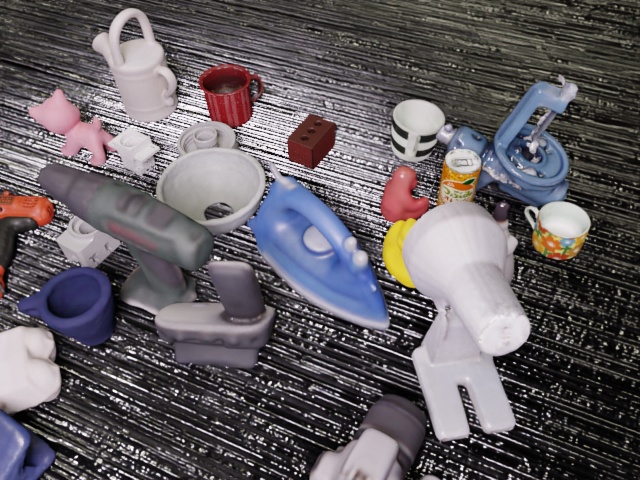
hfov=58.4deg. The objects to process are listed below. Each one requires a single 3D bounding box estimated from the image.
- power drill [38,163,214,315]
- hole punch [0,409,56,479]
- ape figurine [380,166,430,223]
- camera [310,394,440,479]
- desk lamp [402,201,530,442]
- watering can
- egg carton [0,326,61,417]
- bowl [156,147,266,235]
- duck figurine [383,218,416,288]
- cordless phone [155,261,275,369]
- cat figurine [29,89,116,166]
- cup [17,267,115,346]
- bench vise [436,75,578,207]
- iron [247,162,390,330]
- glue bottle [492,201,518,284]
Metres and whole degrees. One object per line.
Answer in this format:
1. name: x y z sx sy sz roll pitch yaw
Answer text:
1. power drill: -0.239 0.007 0.748 0.229 0.208 0.076 17 53 15
2. hole punch: -0.371 0.244 0.635 0.108 0.091 0.101 24 55 20
3. ape figurine: 0.128 -0.074 0.878 0.076 0.092 0.077 -23 54 -16
4. camera: 0.078 0.242 0.616 0.142 0.101 0.137 24 55 20
5. desk lamp: 0.171 0.092 0.663 0.118 0.214 0.203 -9 51 -5
6. watering can: -0.332 -0.319 1.026 0.172 0.194 0.101 7 51 8
7. egg carton: -0.400 0.173 0.707 0.150 0.069 0.107 -20 53 -14
8. bowl: -0.163 -0.064 0.891 0.167 0.075 0.167 -1 51 1
9. duck figurine: 0.130 0.005 0.818 0.077 0.086 0.104 -13 51 -8
10. cordless phone: -0.134 0.076 0.704 0.147 0.185 0.094 0 51 2
11. cat figurine: -0.423 -0.200 0.981 0.127 0.118 0.067 16 53 14
12. cup: -0.321 0.098 0.750 0.118 0.095 0.091 -8 51 -4
13. bench vise: 0.279 -0.144 0.848 0.207 0.220 0.121 4 51 6
14. iron: 0.007 0.003 0.787 0.119 0.141 0.257 -35 58 -24
15. glue bottle: 0.225 0.011 0.753 0.078 0.173 0.037 25 56 21
